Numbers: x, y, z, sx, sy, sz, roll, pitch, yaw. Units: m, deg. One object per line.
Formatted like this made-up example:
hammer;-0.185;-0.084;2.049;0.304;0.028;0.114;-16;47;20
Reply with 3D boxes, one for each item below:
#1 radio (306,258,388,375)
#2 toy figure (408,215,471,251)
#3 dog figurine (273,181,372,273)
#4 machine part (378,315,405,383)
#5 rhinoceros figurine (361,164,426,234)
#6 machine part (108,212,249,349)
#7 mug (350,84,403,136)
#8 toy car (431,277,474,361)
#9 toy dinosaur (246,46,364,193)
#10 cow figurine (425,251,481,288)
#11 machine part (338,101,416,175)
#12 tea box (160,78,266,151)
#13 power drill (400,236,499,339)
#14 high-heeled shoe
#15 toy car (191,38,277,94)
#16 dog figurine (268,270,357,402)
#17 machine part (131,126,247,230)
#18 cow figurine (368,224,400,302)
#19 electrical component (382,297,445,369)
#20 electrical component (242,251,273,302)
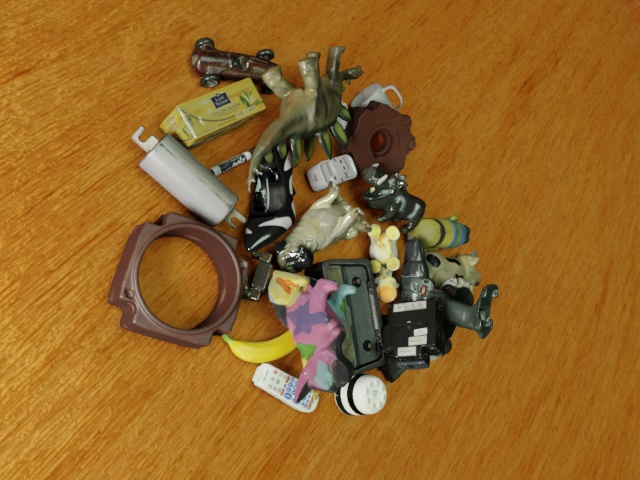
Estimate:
radio;0.056;0.153;1.085;0.131;0.073;0.229;-4;82;-35
toy figure;0.288;-0.018;1.281;0.180;0.089;0.082;2;70;-32
dog figurine;-0.005;-0.006;1.089;0.190;0.172;0.121;-43;65;0
machine part;0.148;0.230;1.154;0.084;0.039;0.138;-26;96;-31
rhinoceros figurine;0.161;-0.093;1.188;0.190;0.112;0.073;32;22;-32
machine part;-0.231;0.068;0.900;0.201;0.087;0.201;25;67;-28
mug;0.143;-0.303;1.247;0.107;0.109;0.081;48;23;-28
toy car;0.278;0.176;1.204;0.073;0.056;0.201;20;97;-31
toy dinosaur;-0.023;-0.248;1.038;0.471;0.105;0.198;-43;121;-45
cow figurine;0.306;0.074;1.278;0.195;0.085;0.127;18;75;-30
machine part;0.128;-0.217;1.196;0.179;0.056;0.179;-9;112;-22
tea box;-0.196;-0.228;0.991;0.169;0.098;0.068;-36;101;-37
power drill;0.260;0.113;1.127;0.086;0.208;0.232;12;86;-59
high-heeled shoe;-0.104;-0.096;1.012;0.145;0.086;0.249;65;30;-29
toy car;-0.159;-0.347;1.076;0.202;0.053;0.089;-3;77;-34
dog figurine;-0.022;0.173;0.961;0.108;0.192;0.219;29;71;-62
machine part;-0.231;-0.103;0.949;0.243;0.079;0.079;42;58;-19
cow figurine;0.138;0.055;1.169;0.068;0.098;0.167;0;78;6
electrical component;0.186;0.187;1.066;0.058;0.115;0.134;44;46;-42
electrical component;-0.117;0.065;0.990;0.045;0.078;0.102;18;73;-6
